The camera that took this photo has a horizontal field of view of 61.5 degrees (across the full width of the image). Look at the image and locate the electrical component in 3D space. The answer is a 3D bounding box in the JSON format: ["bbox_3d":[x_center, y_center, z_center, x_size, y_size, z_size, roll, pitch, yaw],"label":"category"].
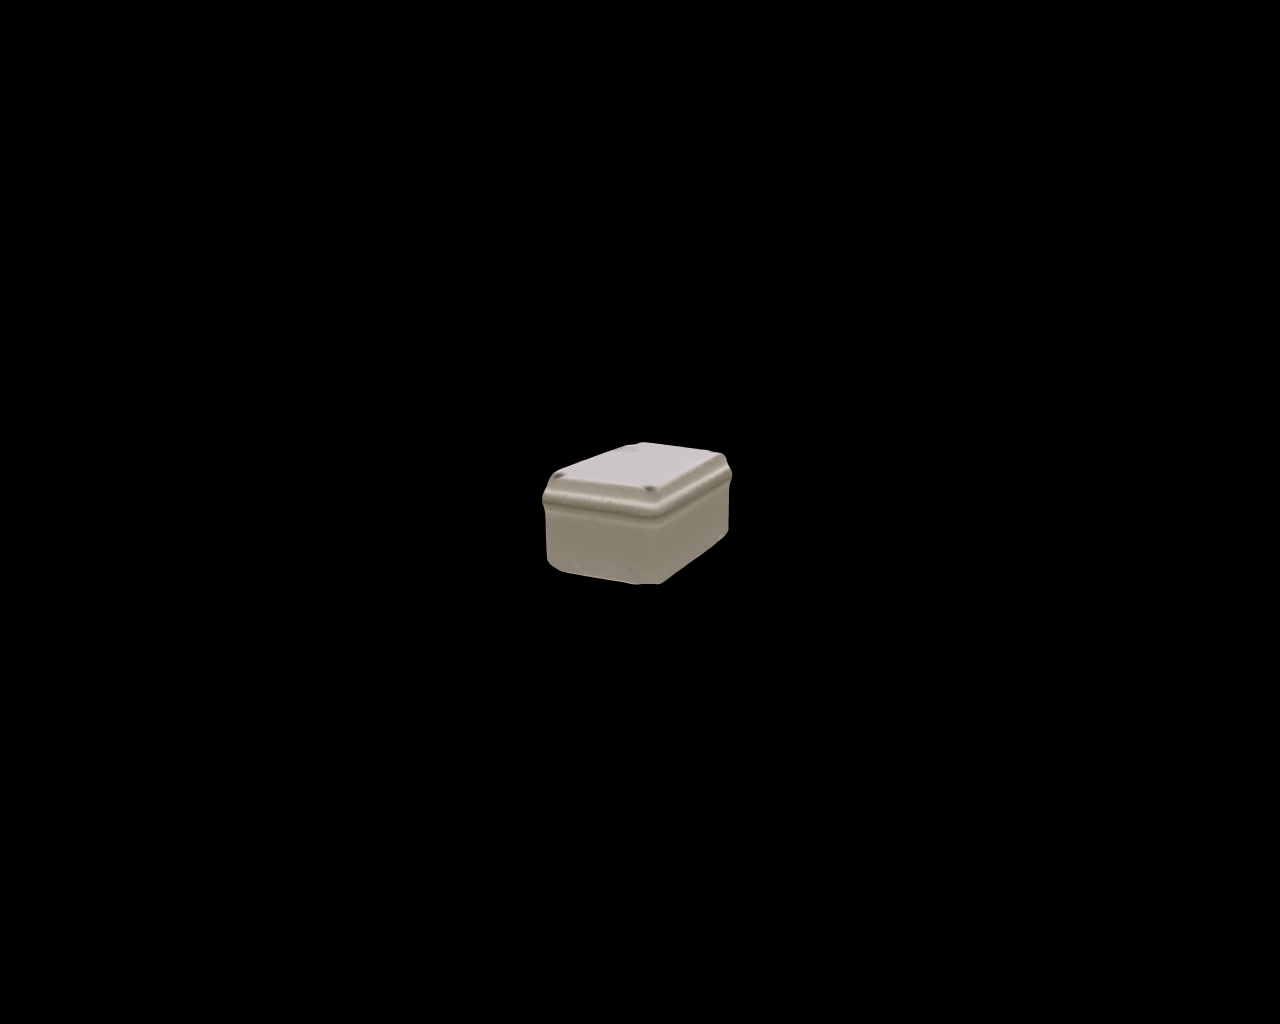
[{"bbox_3d":[0.001,-0.003,0.650,0.078,0.057,0.113,8,18,27],"label":"electrical component"}]
